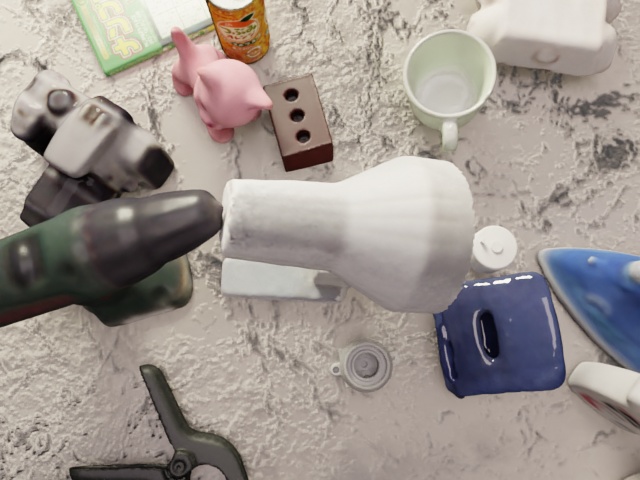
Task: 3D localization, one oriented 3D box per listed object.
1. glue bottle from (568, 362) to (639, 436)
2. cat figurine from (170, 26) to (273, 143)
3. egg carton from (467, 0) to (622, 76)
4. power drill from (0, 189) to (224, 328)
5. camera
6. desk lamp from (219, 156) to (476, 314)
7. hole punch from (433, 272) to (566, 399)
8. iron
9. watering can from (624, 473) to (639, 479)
[{"bbox_3d":[0.274,0.136,0.472,0.078,0.173,0.037,35,82,6],"label":"glue bottle"},{"bbox_3d":[-0.100,-0.151,0.550,0.067,0.118,0.128,-38,82,-6],"label":"cat figurine"},{"bbox_3d":[0.228,-0.225,0.586,0.150,0.069,0.107,9,80,2],"label":"egg carton"},{"bbox_3d":[-0.176,0.023,0.474,0.229,0.208,0.075,-17,80,-3],"label":"power drill"},{"bbox_3d":[-0.237,-0.072,0.545,0.143,0.101,0.137,31,82,5],"label":"camera"},{"bbox_3d":[0.004,0.002,0.475,0.203,0.213,0.118,2,80,1],"label":"desk lamp"},{"bbox_3d":[0.158,0.089,0.522,0.101,0.091,0.109,-8,80,-1],"label":"hole punch"},{"bbox_3d":[0.326,0.071,0.499,0.258,0.141,0.119,31,82,5],"label":"iron"},{"bbox_3d":[0.307,0.245,0.442,0.101,0.194,0.173,-27,81,-4],"label":"watering can"}]
